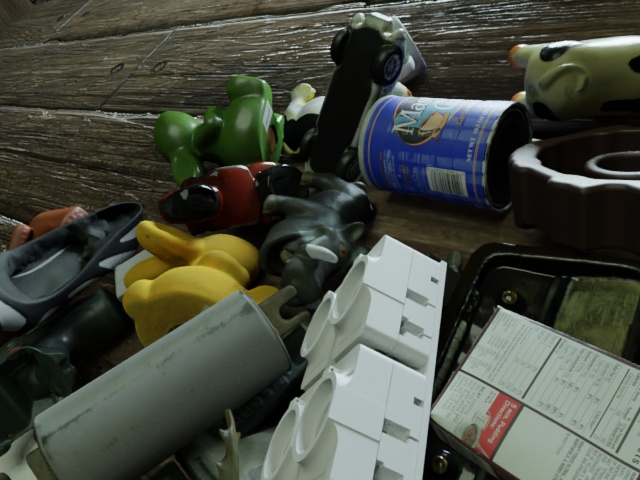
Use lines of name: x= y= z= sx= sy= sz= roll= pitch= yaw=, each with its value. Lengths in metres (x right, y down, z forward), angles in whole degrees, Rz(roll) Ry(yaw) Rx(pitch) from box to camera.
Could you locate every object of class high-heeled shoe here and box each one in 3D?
high-heeled shoe: x=-0.293 y=0.015 z=0.580 sx=0.086 sy=0.248 sz=0.145 roll=40 pitch=101 yaw=12

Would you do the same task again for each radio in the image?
radio: x=0.136 y=0.113 z=0.373 sx=0.131 sy=0.073 sz=0.229 roll=13 pitch=59 yaw=38

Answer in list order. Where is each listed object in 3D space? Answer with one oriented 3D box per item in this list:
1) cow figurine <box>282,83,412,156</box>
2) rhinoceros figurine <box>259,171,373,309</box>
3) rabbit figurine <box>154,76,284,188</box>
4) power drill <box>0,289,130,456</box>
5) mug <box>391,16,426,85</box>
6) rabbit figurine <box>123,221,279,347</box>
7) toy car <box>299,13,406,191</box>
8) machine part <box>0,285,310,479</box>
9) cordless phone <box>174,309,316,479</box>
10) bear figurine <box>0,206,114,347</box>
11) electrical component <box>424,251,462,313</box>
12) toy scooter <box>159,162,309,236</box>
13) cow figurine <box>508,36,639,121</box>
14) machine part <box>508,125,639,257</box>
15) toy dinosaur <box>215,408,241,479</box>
cow figurine: x=0.030 y=-0.151 z=0.677 sx=0.168 sy=0.068 sz=0.098 roll=2 pitch=56 yaw=34
rhinoceros figurine: x=-0.001 y=-0.002 z=0.530 sx=0.112 sy=0.073 sz=0.190 roll=18 pitch=31 yaw=11
rabbit figurine: x=-0.144 y=-0.124 z=0.726 sx=0.170 sy=0.121 sz=0.159 roll=3 pitch=74 yaw=14
power drill: x=-0.316 y=0.148 z=0.571 sx=0.232 sy=0.086 sz=0.207 roll=-33 pitch=8 yaw=-11
mug: x=0.079 y=-0.224 z=0.712 sx=0.107 sy=0.080 sz=0.110 roll=-32 pitch=41 yaw=16
rabbit figurine: x=-0.119 y=0.050 z=0.547 sx=0.162 sy=0.121 sz=0.173 roll=22 pitch=30 yaw=-1
toy car: x=0.035 y=-0.147 z=0.599 sx=0.074 sy=0.056 sz=0.201 roll=34 pitch=118 yaw=28
machine part: x=-0.109 y=0.112 z=0.395 sx=0.243 sy=0.079 sz=0.079 roll=-33 pitch=41 yaw=-21
cordless phone: x=-0.015 y=0.141 z=0.434 sx=0.184 sy=0.088 sz=0.147 roll=-45 pitch=44 yaw=-18
bear figurine: x=-0.363 y=0.059 z=0.688 sx=0.132 sy=0.120 sz=0.196 roll=4 pitch=56 yaw=29
electrical component: x=0.102 y=0.042 z=0.463 sx=0.021 sy=0.063 sz=0.094 roll=-28 pitch=35 yaw=47
toy scooter: x=-0.111 y=-0.043 z=0.630 sx=0.184 sy=0.075 sz=0.135 roll=-13 pitch=0 yaw=-38
cow figurine: x=0.286 y=-0.150 z=0.487 sx=0.195 sy=0.085 sz=0.127 roll=-4 pitch=21 yaw=1
machine part: x=0.241 y=-0.044 z=0.418 sx=0.179 sy=0.056 sz=0.179 roll=-9 pitch=22 yaw=4
toy dinosaur: x=-0.140 y=0.333 z=0.290 sx=0.199 sy=0.105 sz=0.471 roll=23 pitch=77 yaw=44
